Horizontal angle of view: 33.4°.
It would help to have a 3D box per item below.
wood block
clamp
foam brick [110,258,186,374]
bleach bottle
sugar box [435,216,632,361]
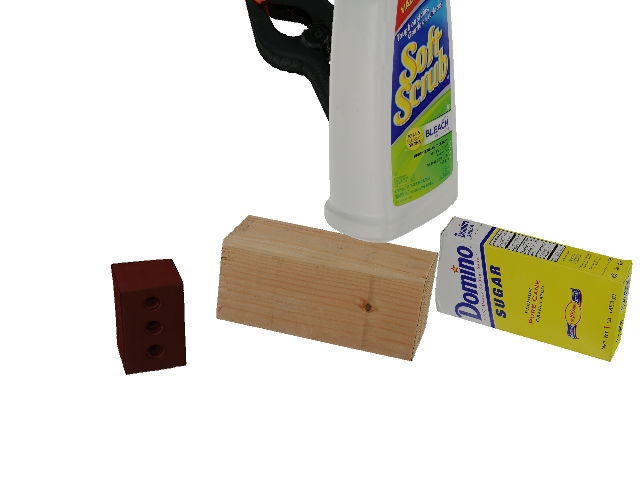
[{"bbox_3d":[0.007,0.047,1.095,0.206,0.091,0.090,12,22,11],"label":"wood block"},{"bbox_3d":[0.010,-0.172,0.926,0.120,0.171,0.039,-37,-21,-20],"label":"clamp"},{"bbox_3d":[-0.141,0.061,0.879,0.053,0.078,0.051,-7,25,-16],"label":"foam brick"},{"bbox_3d":[0.045,-0.131,0.717,0.102,0.251,0.068,-28,36,-36],"label":"bleach bottle"},{"bbox_3d":[0.197,0.045,1.006,0.176,0.093,0.048,13,34,21],"label":"sugar box"}]
